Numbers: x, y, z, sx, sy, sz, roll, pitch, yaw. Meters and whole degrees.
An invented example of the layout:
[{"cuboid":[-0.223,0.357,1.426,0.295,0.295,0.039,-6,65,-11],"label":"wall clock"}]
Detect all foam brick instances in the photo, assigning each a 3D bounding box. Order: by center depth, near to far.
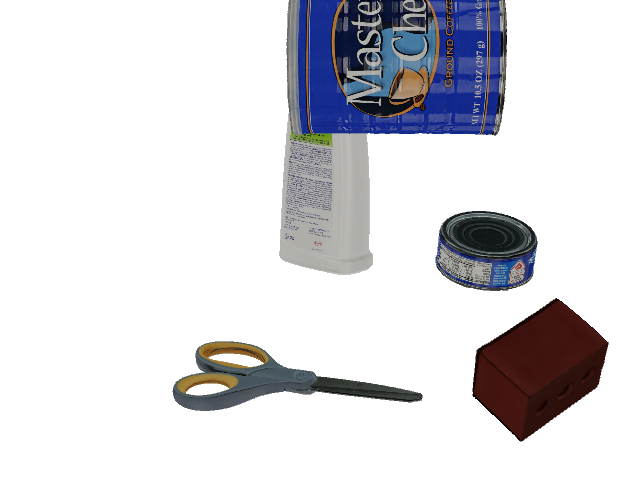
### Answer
[{"cuboid":[0.150,0.088,0.732,0.078,0.053,0.051,-30,50,-24],"label":"foam brick"}]

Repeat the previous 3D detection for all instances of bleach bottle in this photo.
[{"cuboid":[0.011,-0.097,1.118,0.103,0.251,0.067,12,16,34],"label":"bleach bottle"}]

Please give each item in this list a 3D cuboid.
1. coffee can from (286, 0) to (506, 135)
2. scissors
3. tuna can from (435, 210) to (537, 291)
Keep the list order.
[{"cuboid":[0.051,-0.123,0.728,0.140,0.103,0.103,1,0,3],"label":"coffee can"},{"cuboid":[-0.031,0.116,0.820,0.202,0.016,0.096,13,31,38],"label":"scissors"},{"cuboid":[0.144,0.007,0.926,0.086,0.034,0.086,2,29,-1],"label":"tuna can"}]
